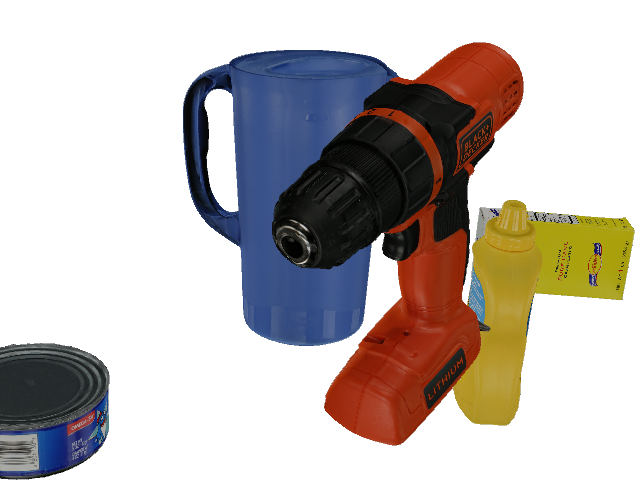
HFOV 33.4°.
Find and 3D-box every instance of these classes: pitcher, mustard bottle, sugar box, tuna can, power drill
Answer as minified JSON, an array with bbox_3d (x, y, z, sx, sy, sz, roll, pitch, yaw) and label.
[{"bbox_3d":[-0.023,-0.039,0.915,0.144,0.243,0.149,-15,26,-40],"label":"pitcher"},{"bbox_3d":[0.151,0.055,0.902,0.058,0.192,0.096,4,28,2],"label":"mustard bottle"},{"bbox_3d":[0.271,0.016,1.257,0.176,0.093,0.048,3,21,0],"label":"sugar box"},{"bbox_3d":[-0.154,0.089,0.563,0.086,0.034,0.086,3,23,-1],"label":"tuna can"},{"bbox_3d":[0.040,0.012,0.537,0.057,0.188,0.184,25,43,27],"label":"power drill"}]
